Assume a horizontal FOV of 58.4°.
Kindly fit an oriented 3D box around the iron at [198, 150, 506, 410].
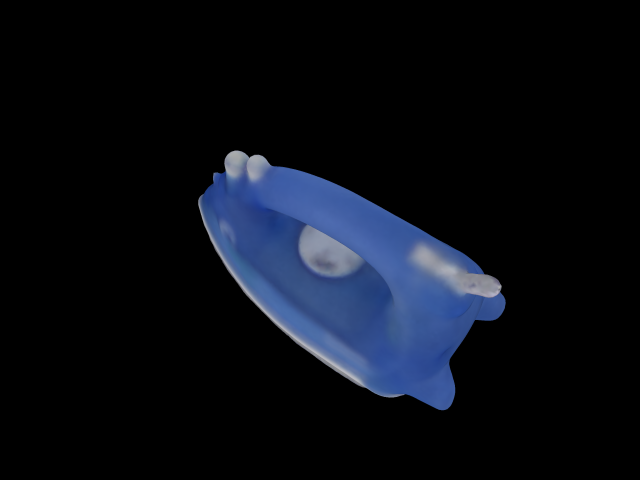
[{"bbox_3d":[0.004,0.001,0.400,0.258,0.141,0.119,30,67,14],"label":"iron"}]
